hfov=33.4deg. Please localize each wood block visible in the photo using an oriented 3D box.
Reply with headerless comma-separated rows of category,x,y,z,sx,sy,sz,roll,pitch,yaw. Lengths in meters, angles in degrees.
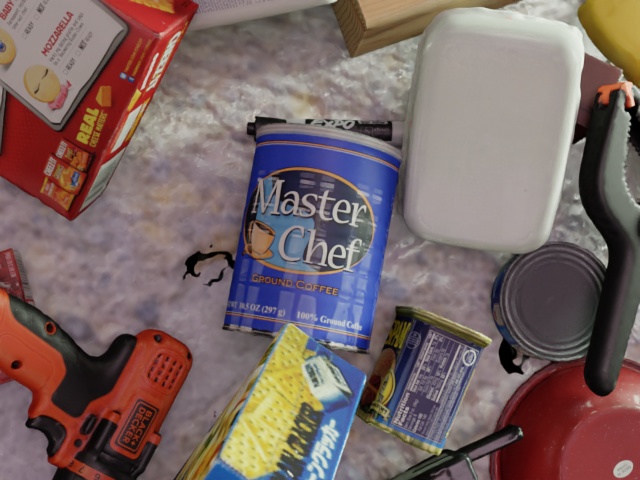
wood block,0.109,-0.214,0.765,0.206,0.090,0.091,-19,87,-6

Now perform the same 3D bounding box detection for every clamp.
clamp,0.224,-0.004,0.745,0.164,0.036,0.210,-27,101,-23

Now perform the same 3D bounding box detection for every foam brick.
foam brick,0.169,-0.112,0.779,0.078,0.051,0.053,27,84,-2

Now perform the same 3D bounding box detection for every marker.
marker,0.007,-0.079,0.779,0.121,0.020,0.020,2,84,-5

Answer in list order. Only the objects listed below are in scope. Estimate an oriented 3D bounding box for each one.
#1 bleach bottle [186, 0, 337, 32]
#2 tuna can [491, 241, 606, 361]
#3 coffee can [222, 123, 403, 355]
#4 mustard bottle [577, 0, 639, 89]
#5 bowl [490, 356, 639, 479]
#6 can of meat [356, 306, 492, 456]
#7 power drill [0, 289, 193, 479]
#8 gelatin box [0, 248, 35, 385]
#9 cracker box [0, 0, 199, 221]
bleach bottle,-0.110,-0.189,0.716,0.251,0.068,0.102,-4,116,22
tuna can,0.168,0.045,0.773,0.086,0.034,0.086,0,84,-4
coffee can,-0.005,0.001,0.729,0.102,0.103,0.140,10,84,-4
mustard bottle,0.278,-0.115,0.784,0.096,0.058,0.191,-30,87,-10
bowl,0.205,0.162,0.755,0.162,0.055,0.162,0,84,-5
can of meat,0.067,0.094,0.727,0.057,0.102,0.084,23,85,-4
power drill,-0.195,0.112,0.695,0.187,0.057,0.184,35,72,-27
gelatin box,-0.234,0.058,0.742,0.073,0.030,0.089,-17,86,-6
cracker box,-0.209,-0.139,0.703,0.213,0.072,0.164,33,125,-1
